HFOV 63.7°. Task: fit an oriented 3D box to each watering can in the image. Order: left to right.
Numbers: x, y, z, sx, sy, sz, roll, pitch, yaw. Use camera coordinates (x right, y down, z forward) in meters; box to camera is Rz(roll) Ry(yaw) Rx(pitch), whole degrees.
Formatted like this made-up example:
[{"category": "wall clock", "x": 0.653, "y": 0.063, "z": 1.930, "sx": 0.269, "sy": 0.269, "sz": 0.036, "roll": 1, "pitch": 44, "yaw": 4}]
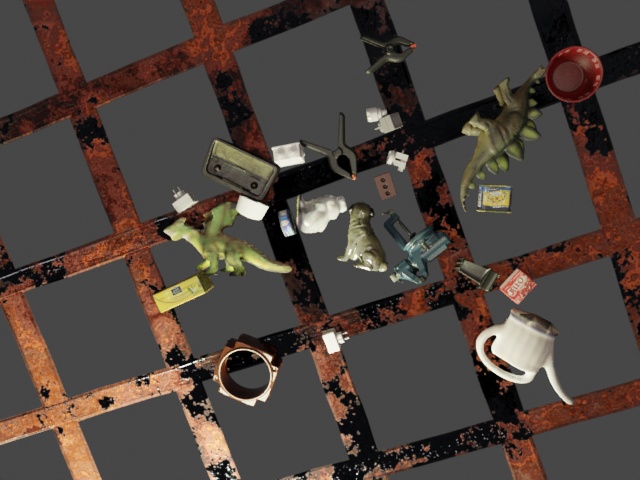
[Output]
[{"category": "watering can", "x": 0.666, "y": 0.353, "z": 1.605, "sx": 0.348, "sy": 0.104, "sz": 0.223, "roll": 26, "pitch": 98, "yaw": 3}]

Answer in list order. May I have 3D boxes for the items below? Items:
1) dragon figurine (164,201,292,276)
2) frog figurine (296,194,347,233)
[{"category": "dragon figurine", "x": -0.297, "y": -0.008, "z": 1.675, "sx": 0.410, "sy": 0.122, "sz": 0.243, "roll": -1, "pitch": 89, "yaw": -3}, {"category": "frog figurine", "x": 0.005, "y": -0.082, "z": 1.622, "sx": 0.159, "sy": 0.126, "sz": 0.134, "roll": 2, "pitch": 131, "yaw": -3}]
